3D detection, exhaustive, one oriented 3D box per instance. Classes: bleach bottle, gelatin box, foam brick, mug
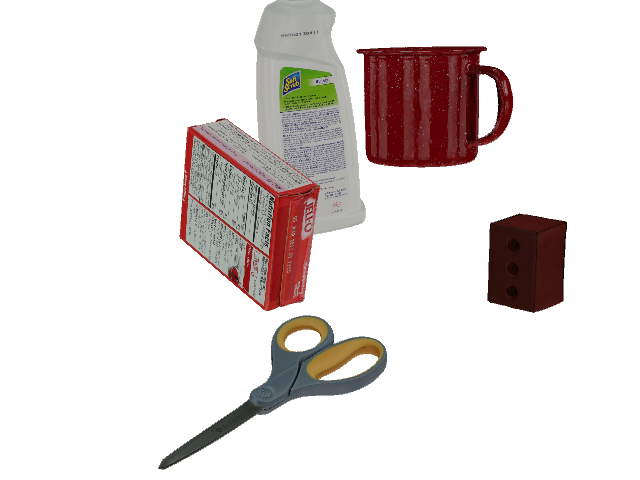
[{"bbox_3d":[-0.010,-0.130,1.014,0.102,0.251,0.068,-12,31,-17],"label":"bleach bottle"},{"bbox_3d":[-0.040,-0.015,0.584,0.030,0.073,0.089,-18,40,-36],"label":"gelatin box"},{"bbox_3d":[0.188,0.020,0.973,0.053,0.078,0.051,13,21,41],"label":"foam brick"},{"bbox_3d":[0.083,-0.096,0.761,0.117,0.081,0.093,6,13,33],"label":"mug"}]

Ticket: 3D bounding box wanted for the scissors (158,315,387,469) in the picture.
[{"bbox_3d":[-0.044,0.102,0.771,0.201,0.016,0.096,-16,36,-29],"label":"scissors"}]
